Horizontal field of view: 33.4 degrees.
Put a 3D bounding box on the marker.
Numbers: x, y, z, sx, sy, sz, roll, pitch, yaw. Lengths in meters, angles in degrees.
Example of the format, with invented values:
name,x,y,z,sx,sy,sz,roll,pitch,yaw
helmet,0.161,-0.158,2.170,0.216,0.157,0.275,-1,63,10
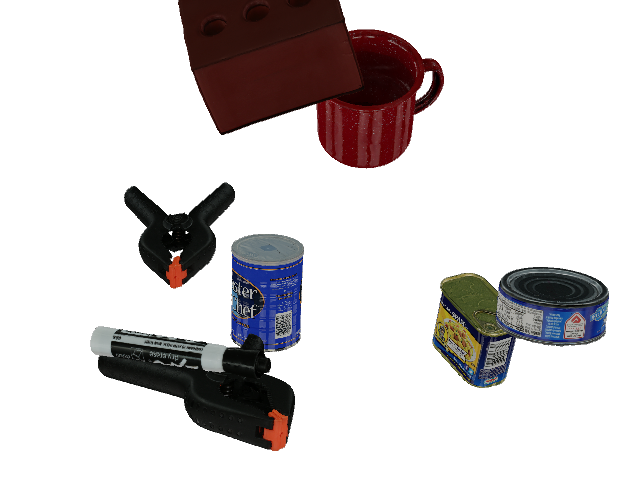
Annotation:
name,x,y,z,sx,sy,sz,roll,pitch,yaw
marker,-0.089,0.071,0.676,0.121,0.020,0.020,6,2,19

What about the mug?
name,x,y,z,sx,sy,sz,roll,pitch,yaw
mug,0.049,-0.119,0.894,0.117,0.093,0.081,-20,-34,-14

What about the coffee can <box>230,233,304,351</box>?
name,x,y,z,sx,sy,sz,roll,pitch,yaw
coffee can,-0.077,0.074,1.523,0.103,0.140,0.103,2,22,-1

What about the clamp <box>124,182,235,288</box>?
name,x,y,z,sx,sy,sz,roll,pitch,yaw
clamp,-0.140,-0.013,1.124,0.120,0.039,0.171,-12,38,-7

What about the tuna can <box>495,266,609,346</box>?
name,x,y,z,sx,sy,sz,roll,pitch,yaw
tuna can,0.181,0.050,0.834,0.086,0.034,0.086,1,19,-1

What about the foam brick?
name,x,y,z,sx,sy,sz,roll,pitch,yaw
foam brick,-0.024,-0.097,0.526,0.078,0.053,0.051,-18,-33,6

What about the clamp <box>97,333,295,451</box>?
name,x,y,z,sx,sy,sz,roll,pitch,yaw
clamp,-0.077,0.126,0.934,0.164,0.036,0.210,-7,18,-37

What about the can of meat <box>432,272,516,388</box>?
name,x,y,z,sx,sy,sz,roll,pitch,yaw
can of meat,0.169,0.100,1.170,0.057,0.084,0.102,-13,40,-25
